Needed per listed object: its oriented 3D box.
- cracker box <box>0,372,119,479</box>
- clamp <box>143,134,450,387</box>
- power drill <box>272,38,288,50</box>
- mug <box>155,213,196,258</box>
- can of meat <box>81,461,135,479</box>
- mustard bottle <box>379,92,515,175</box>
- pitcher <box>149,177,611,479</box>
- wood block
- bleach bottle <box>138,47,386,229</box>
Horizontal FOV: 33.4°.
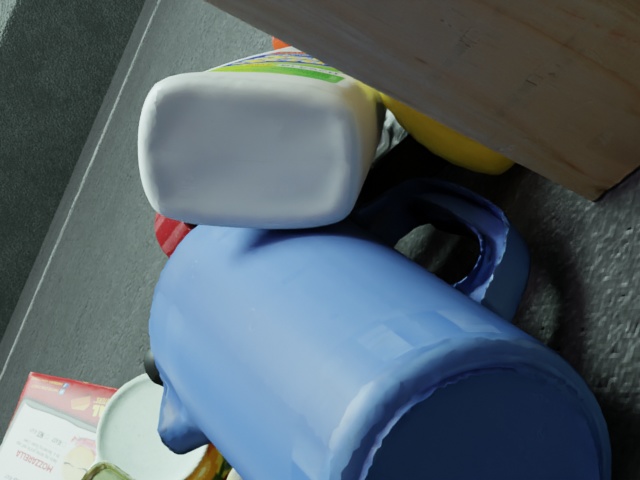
[{"bbox_3d":[-0.145,0.203,0.676,0.164,0.072,0.213,5,67,30],"label":"cracker box"},{"bbox_3d":[-0.004,0.001,0.633,0.210,0.036,0.164,-39,2,9],"label":"clamp"},{"bbox_3d":[0.026,-0.240,0.893,0.187,0.057,0.185,-67,19,-5],"label":"power drill"},{"bbox_3d":[-0.096,-0.033,0.898,0.117,0.093,0.082,64,150,11],"label":"mug"},{"bbox_3d":[-0.052,0.139,0.437,0.102,0.083,0.057,8,71,57],"label":"can of meat"},{"bbox_3d":[0.058,-0.110,0.580,0.058,0.096,0.191,-47,22,18],"label":"mustard bottle"},{"bbox_3d":[0.020,0.054,0.454,0.243,0.144,0.149,-152,64,-68],"label":"pitcher"},{"bbox_3d":[0.054,-0.111,0.422,0.090,0.206,0.090,-45,27,46],"label":"wood block"},{"bbox_3d":[-0.016,-0.072,0.574,0.250,0.102,0.068,-70,-17,-72],"label":"bleach bottle"}]
